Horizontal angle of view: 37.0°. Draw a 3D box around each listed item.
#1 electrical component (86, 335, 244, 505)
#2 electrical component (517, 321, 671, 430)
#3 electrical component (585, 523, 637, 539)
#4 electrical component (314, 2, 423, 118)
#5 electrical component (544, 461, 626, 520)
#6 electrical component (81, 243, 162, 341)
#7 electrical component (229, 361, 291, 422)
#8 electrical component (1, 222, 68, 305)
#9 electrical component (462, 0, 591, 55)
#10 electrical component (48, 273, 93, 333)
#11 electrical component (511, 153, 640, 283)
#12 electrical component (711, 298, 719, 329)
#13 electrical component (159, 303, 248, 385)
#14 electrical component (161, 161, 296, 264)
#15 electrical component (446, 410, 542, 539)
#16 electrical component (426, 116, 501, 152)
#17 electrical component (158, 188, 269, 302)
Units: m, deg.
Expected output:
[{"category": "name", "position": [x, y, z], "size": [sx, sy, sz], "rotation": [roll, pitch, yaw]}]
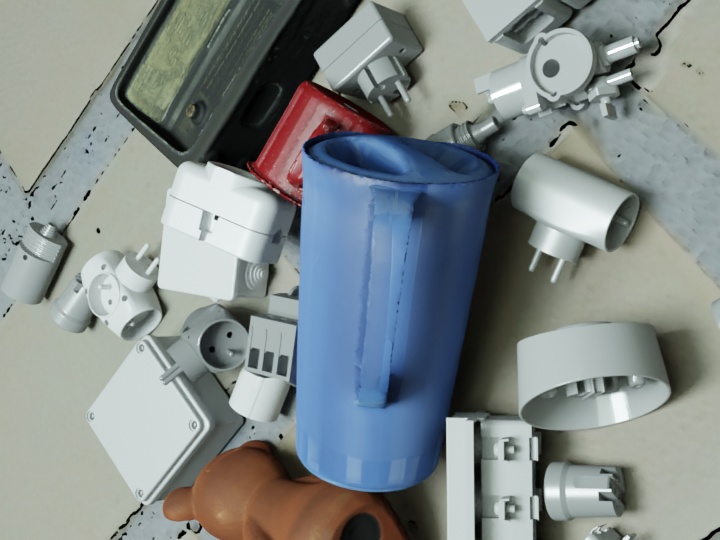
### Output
[{"category": "electrical component", "position": [-0.174, 0.131, 0.952], "size": [0.108, 0.056, 0.108], "rotation": [50, 115, 25]}, {"category": "electrical component", "position": [0.151, 0.069, 0.707], "size": [0.099, 0.099, 0.064], "rotation": [-15, 74, 33]}, {"category": "electrical component", "position": [0.171, 0.210, 0.721], "size": [0.064, 0.042, 0.081], "rotation": [44, 112, 31]}, {"category": "electrical component", "position": [0.014, -0.155, 0.837], "size": [0.066, 0.047, 0.076], "rotation": [-38, 68, 28]}, {"category": "electrical component", "position": [0.154, 0.151, 0.735], "size": [0.046, 0.040, 0.040], "rotation": [-6, 85, 29]}, {"category": "electrical component", "position": [-0.211, 0.011, 0.989], "size": [0.079, 0.044, 0.077], "rotation": [-50, 63, 23]}, {"category": "electrical component", "position": [-0.075, 0.080, 0.893], "size": [0.043, 0.043, 0.081], "rotation": [30, 105, 32]}, {"category": "electrical component", "position": [-0.320, -0.011, 1.066], "size": [0.043, 0.043, 0.081], "rotation": [39, 110, 29]}, {"category": "electrical component", "position": [0.138, -0.233, 0.745], "size": [0.150, 0.062, 0.089], "rotation": [-38, 68, 28]}, {"category": "electrical component", "position": [-0.270, 0.031, 1.033], "size": [0.040, 0.040, 0.046], "rotation": [46, 108, 27]}, {"category": "electrical component", "position": [0.142, -0.031, 0.746], "size": [0.077, 0.044, 0.079], "rotation": [29, 105, 32]}, {"category": "electrical component", "position": [0.254, 0.004, 0.667], "size": [0.077, 0.044, 0.079], "rotation": [-36, 69, 28]}, {"category": "electrical component", "position": [-0.135, 0.068, 0.901], "size": [0.079, 0.077, 0.043], "rotation": [-40, 106, -11]}, {"category": "electrical component", "position": [-0.102, -0.049, 0.852], "size": [0.095, 0.054, 0.059], "rotation": [23, 99, 22]}, {"category": "electrical component", "position": [0.096, 0.163, 0.759], "size": [0.063, 0.079, 0.121], "rotation": [-1, 88, 13]}, {"category": "electrical component", "position": [0.077, -0.094, 0.800], "size": [0.061, 0.035, 0.035], "rotation": [-29, 72, 29]}, {"category": "electrical component", "position": [-0.122, -0.022, 0.926], "size": [0.100, 0.048, 0.099], "rotation": [8, 93, 35]}]
